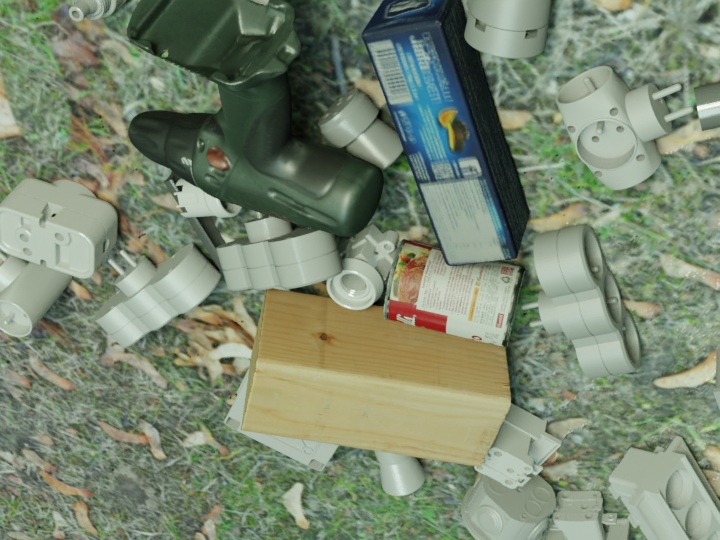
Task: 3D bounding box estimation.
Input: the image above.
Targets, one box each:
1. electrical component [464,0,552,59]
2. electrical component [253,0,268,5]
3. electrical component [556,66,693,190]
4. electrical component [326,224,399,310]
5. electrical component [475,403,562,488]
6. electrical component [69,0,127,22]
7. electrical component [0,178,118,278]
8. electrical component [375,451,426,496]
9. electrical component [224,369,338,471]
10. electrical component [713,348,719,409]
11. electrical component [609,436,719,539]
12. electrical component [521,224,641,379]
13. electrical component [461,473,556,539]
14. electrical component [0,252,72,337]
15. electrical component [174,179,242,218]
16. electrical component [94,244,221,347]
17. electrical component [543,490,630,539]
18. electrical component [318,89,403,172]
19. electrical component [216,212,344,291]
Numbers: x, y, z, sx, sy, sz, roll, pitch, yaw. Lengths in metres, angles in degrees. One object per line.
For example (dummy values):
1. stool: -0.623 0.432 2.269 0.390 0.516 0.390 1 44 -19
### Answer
1. electrical component: 0.100 -0.173 0.713 0.055 0.055 0.047 13 127 9
2. electrical component: -0.057 -0.219 0.727 0.095 0.059 0.053 -19 119 31
3. electrical component: 0.188 -0.104 0.743 0.079 0.044 0.077 -21 118 32
4. electrical component: 0.000 0.000 0.889 0.066 0.055 0.048 -30 113 36
5. electrical component: 0.134 0.156 0.964 0.081 0.063 0.042 28 131 -4
6. electrical component: -0.195 -0.201 0.791 0.035 0.061 0.035 10 130 12
7. electrical component: -0.266 -0.040 0.949 0.095 0.059 0.053 18 132 5
8. electrical component: 0.034 0.179 1.034 0.044 0.044 0.065 -5 121 24
9. electrical component: -0.058 0.120 1.008 0.109 0.056 0.108 27 132 -3
10. electrical component: 0.382 0.098 0.828 0.186 0.060 0.105 -12 123 28
11. electrical component: 0.277 0.215 0.955 0.063 0.078 0.121 5 136 55
12. electrical component: 0.166 0.030 0.856 0.074 0.052 0.138 -14 122 29
13. electrical component: 0.139 0.221 1.005 0.080 0.080 0.051 23 127 1
14. electrical component: -0.319 0.009 0.998 0.079 0.077 0.043 45 129 -17
15. electrical component: -0.126 -0.062 0.895 0.046 0.040 0.040 -4 126 29
16. electrical component: -0.196 0.012 0.972 0.138 0.052 0.073 -28 112 36
17. electrical component: 0.212 0.243 1.022 0.081 0.042 0.063 -6 122 24
18. electrical component: 0.001 -0.103 0.811 0.045 0.045 0.055 -30 113 36
19. electrical component: -0.072 -0.026 0.873 0.138 0.052 0.073 -4 104 55
